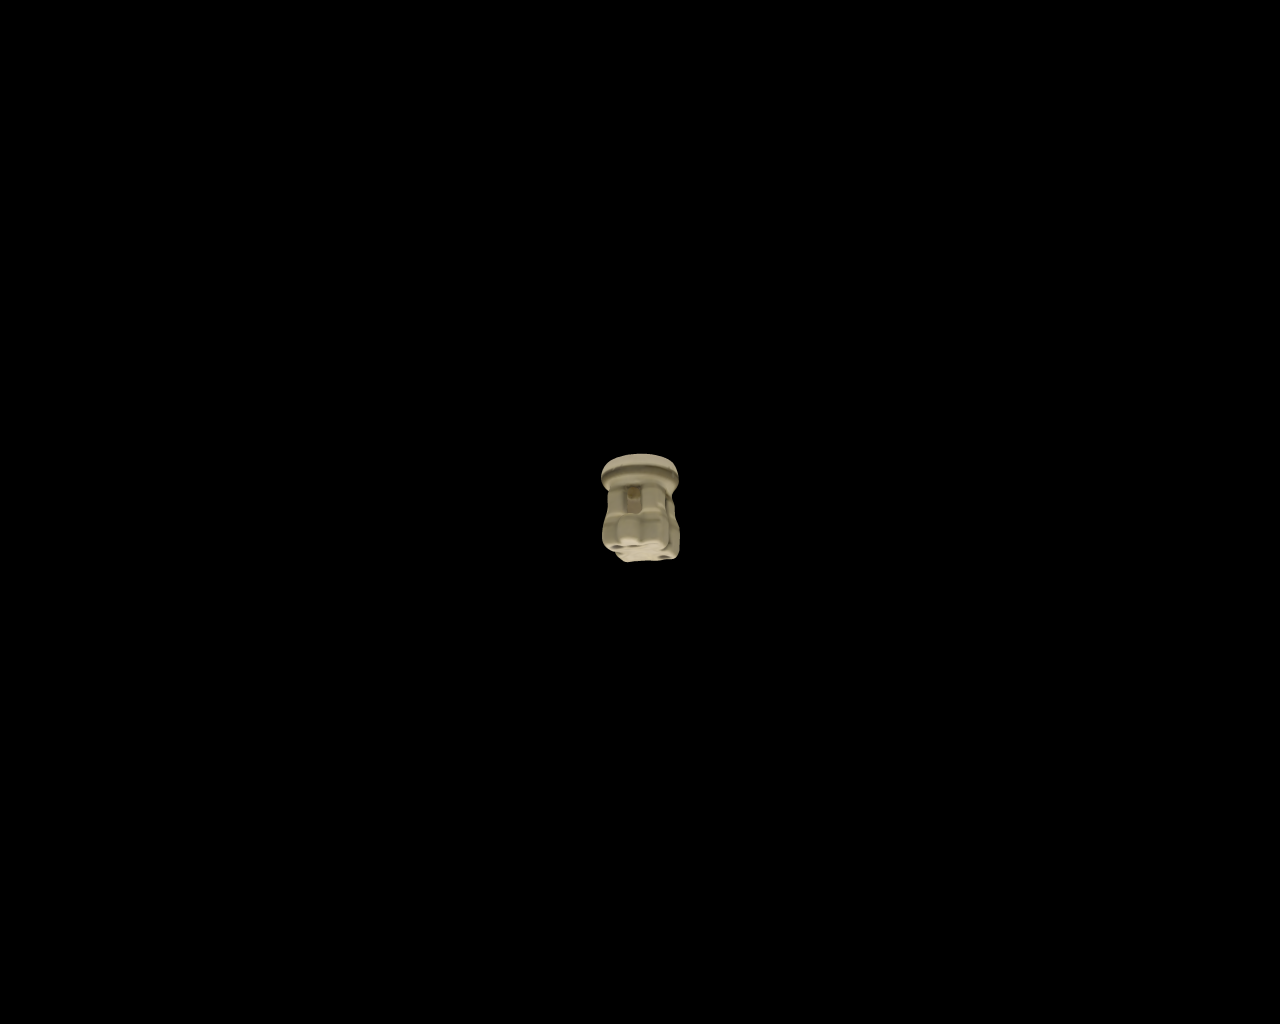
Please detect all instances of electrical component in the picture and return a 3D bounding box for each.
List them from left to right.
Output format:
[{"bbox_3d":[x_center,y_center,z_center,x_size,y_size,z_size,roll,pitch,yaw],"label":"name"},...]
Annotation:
[{"bbox_3d":[0.001,-0.003,0.650,0.048,0.055,0.066,-5,-19,15],"label":"electrical component"}]
